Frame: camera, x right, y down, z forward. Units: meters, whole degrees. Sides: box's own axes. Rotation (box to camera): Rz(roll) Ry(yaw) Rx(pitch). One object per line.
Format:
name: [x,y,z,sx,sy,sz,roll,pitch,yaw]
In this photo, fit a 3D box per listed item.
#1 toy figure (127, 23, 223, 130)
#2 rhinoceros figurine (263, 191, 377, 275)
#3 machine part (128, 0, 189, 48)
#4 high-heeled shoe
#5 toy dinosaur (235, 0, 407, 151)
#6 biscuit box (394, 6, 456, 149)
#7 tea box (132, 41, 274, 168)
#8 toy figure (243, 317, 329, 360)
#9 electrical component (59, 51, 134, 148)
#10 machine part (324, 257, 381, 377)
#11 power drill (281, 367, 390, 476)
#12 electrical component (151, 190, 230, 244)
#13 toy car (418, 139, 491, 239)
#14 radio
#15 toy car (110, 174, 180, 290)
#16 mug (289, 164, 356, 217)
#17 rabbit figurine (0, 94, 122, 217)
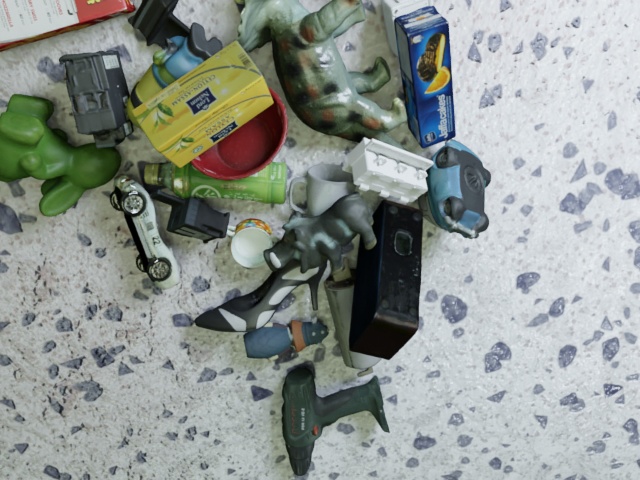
toy figure: [-0.215,-0.227,0.772,0.180,0.089,0.082,-29,113,38]
rhinoceros figurine: [-0.002,-0.003,0.841,0.190,0.073,0.112,-31,124,22]
machine part: [-0.208,-0.299,0.791,0.138,0.039,0.084,39,122,-21]
high-heeled shoe: [-0.106,0.072,0.927,0.249,0.086,0.145,-10,102,-2]
toy dinosaur: [0.005,-0.243,0.804,0.192,0.131,0.404,-20,116,16]
biscuit box: [0.160,-0.236,0.803,0.063,0.059,0.202,-19,137,1]
tea box: [-0.156,-0.181,0.735,0.170,0.098,0.068,-36,81,1]
toy figure: [-0.061,0.176,0.977,0.154,0.058,0.064,-10,116,-7]
electrical component: [-0.318,-0.204,0.783,0.058,0.115,0.134,-8,109,0]
machine part: [0.062,0.142,0.964,0.079,0.079,0.243,-15,110,0]
power drill: [0.027,0.346,1.041,0.207,0.086,0.231,-8,108,6]
electrical component: [-0.211,-0.037,0.853,0.119,0.075,0.048,23,67,-38]
toy car: [0.213,-0.073,0.882,0.109,0.103,0.161,20,63,-32]
radio: [0.105,0.057,0.845,0.073,0.229,0.131,14,146,-9]
toy car: [-0.285,-0.012,0.875,0.056,0.074,0.201,-26,113,-28]
mug: [0.003,-0.062,0.883,0.110,0.081,0.107,-2,118,-13]
rabbit figurine: [-0.395,-0.115,0.812,0.170,0.121,0.159,15,112,-26]
